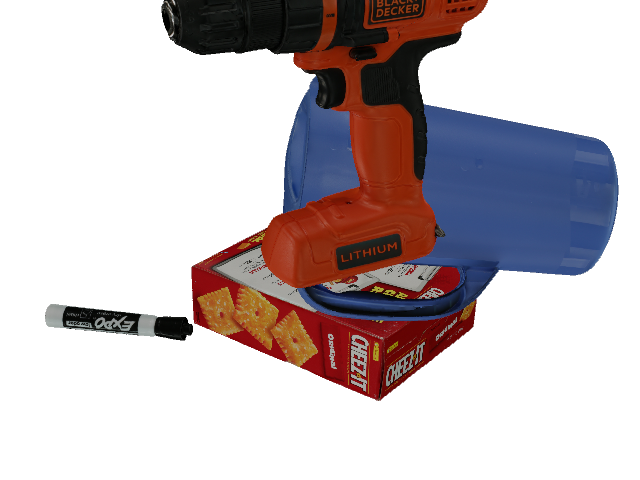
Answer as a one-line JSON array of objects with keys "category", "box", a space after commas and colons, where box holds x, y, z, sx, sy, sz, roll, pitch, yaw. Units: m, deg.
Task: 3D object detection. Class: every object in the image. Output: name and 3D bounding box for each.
[{"category": "pitcher", "box": [0.092, -0.029, 0.809, 0.242, 0.149, 0.145, 7, 34, -7]}, {"category": "cracker box", "box": [0.013, 0.053, 0.984, 0.214, 0.072, 0.163, 19, 31, 33]}, {"category": "power drill", "box": [0.005, -0.068, 0.591, 0.184, 0.188, 0.057, -12, 34, -22]}, {"category": "marker", "box": [-0.161, 0.065, 0.854, 0.121, 0.020, 0.020, 5, 1, 12]}]
